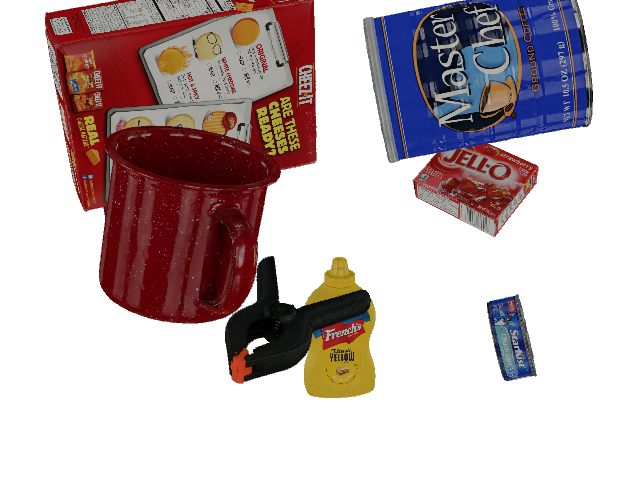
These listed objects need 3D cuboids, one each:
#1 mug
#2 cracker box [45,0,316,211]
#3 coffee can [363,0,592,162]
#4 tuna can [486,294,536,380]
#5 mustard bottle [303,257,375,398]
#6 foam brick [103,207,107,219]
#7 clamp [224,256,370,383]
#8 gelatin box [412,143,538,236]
[{"bbox_3d":[-0.067,-0.003,0.563,0.093,0.081,0.117,-5,27,-37],"label":"mug"},{"bbox_3d":[-0.115,-0.128,0.910,0.213,0.164,0.072,-14,41,-15],"label":"cracker box"},{"bbox_3d":[0.107,-0.117,0.742,0.140,0.103,0.102,-10,-1,6],"label":"coffee can"},{"bbox_3d":[0.197,0.101,1.101,0.034,0.086,0.086,-13,-3,11],"label":"tuna can"},{"bbox_3d":[0.026,0.114,1.430,0.096,0.192,0.058,-2,19,-6],"label":"mustard bottle"},{"bbox_3d":[-0.183,-0.040,1.108,0.078,0.053,0.051,-17,30,-21],"label":"foam brick"},{"bbox_3d":[-0.044,0.071,1.002,0.120,0.039,0.171,20,33,29],"label":"clamp"},{"bbox_3d":[0.140,-0.054,0.968,0.089,0.073,0.030,29,-27,26],"label":"gelatin box"}]
